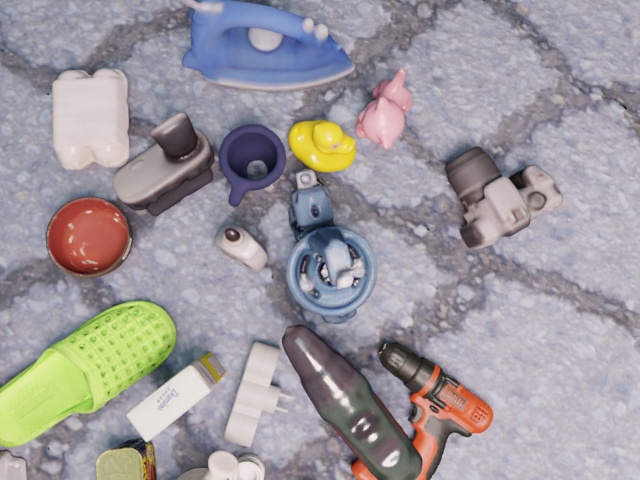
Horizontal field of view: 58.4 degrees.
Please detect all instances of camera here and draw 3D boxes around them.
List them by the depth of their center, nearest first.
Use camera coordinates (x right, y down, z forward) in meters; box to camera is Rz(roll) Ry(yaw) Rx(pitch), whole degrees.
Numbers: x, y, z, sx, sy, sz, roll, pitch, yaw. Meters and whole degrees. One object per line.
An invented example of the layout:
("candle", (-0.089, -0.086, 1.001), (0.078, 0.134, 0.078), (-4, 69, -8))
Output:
("camera", (0.257, -0.075, 0.830), (0.143, 0.101, 0.137), (-30, 84, -7))

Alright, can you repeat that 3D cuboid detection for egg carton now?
("egg carton", (-0.328, -0.174, 0.826), (0.107, 0.069, 0.150), (-5, 82, -4))

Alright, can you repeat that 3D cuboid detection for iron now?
("iron", (-0.071, -0.293, 0.822), (0.258, 0.141, 0.119), (6, 81, -2))

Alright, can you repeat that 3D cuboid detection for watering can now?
("watering can", (-0.156, 0.343, 0.695), (0.101, 0.194, 0.173), (6, 81, -2))

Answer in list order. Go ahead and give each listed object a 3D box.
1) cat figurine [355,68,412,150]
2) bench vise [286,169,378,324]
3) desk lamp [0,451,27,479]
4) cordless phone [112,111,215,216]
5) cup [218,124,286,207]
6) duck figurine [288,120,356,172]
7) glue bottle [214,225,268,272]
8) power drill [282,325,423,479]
("cat figurine", (0.096, -0.187, 0.828), (0.067, 0.117, 0.128), (23, 81, 1))
("bench vise", (-0.003, 0.009, 0.741), (0.121, 0.219, 0.207), (-33, 84, -7))
("desk lamp", (-0.436, 0.308, 0.674), (0.118, 0.213, 0.203), (-10, 82, -4))
("cordless phone", (-0.219, -0.110, 0.764), (0.148, 0.185, 0.094), (-39, 85, -8))
("cup", (-0.098, -0.095, 0.815), (0.091, 0.095, 0.118), (20, 81, 0))
("duck figurine", (0.005, -0.146, 0.833), (0.104, 0.086, 0.077), (21, 81, 0))
("glue bottle", (-0.108, 0.005, 0.759), (0.078, 0.173, 0.037), (32, 81, 2))
("power drill", (0.030, 0.201, 0.720), (0.076, 0.208, 0.229), (-40, 85, -8))
